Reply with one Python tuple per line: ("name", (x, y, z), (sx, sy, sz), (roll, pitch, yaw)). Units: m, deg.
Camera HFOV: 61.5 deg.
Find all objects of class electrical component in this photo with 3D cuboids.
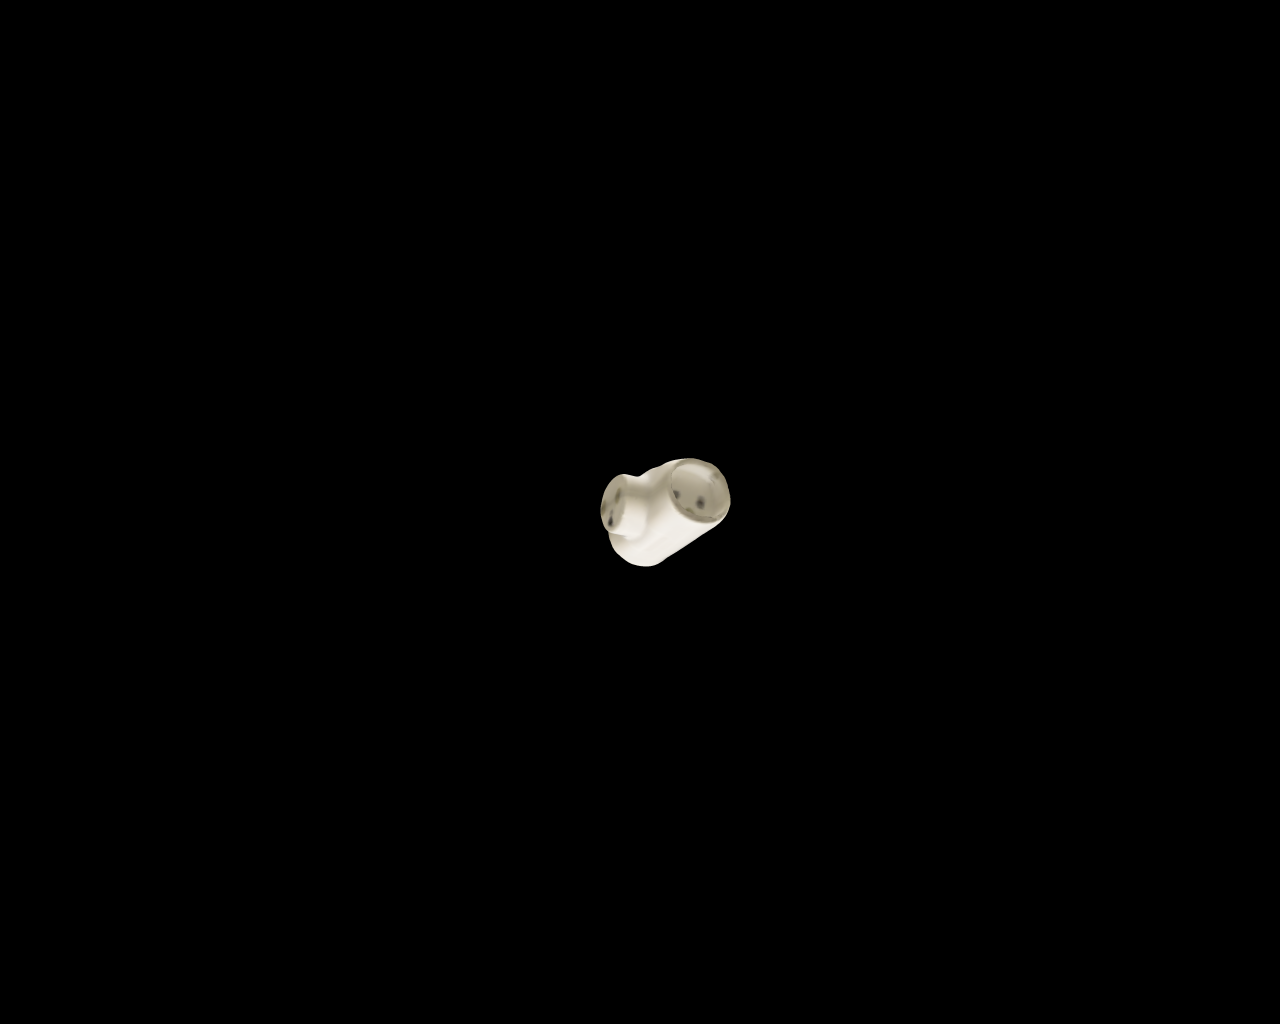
("electrical component", (0.001, -0.003, 0.650), (0.079, 0.043, 0.077), (12, -27, -25))
